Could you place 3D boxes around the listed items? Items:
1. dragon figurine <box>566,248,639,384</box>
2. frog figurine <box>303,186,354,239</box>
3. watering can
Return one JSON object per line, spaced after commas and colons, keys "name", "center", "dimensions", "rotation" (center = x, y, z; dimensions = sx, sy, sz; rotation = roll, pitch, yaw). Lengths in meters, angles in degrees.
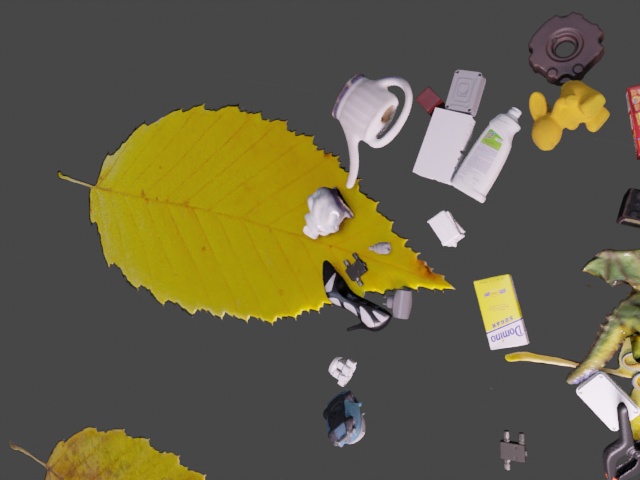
{"name": "dragon figurine", "center": [0.693, 0.134, 1.161], "dimensions": [0.407, 0.120, 0.248], "rotation": [-32, 49, 18]}
{"name": "frog figurine", "center": [0.005, -0.078, 1.547], "dimensions": [0.159, 0.123, 0.137], "rotation": [-35, 88, 9]}
{"name": "watering can", "center": [0.122, -0.343, 1.521], "dimensions": [0.227, 0.103, 0.344], "rotation": [43, 104, 27]}
